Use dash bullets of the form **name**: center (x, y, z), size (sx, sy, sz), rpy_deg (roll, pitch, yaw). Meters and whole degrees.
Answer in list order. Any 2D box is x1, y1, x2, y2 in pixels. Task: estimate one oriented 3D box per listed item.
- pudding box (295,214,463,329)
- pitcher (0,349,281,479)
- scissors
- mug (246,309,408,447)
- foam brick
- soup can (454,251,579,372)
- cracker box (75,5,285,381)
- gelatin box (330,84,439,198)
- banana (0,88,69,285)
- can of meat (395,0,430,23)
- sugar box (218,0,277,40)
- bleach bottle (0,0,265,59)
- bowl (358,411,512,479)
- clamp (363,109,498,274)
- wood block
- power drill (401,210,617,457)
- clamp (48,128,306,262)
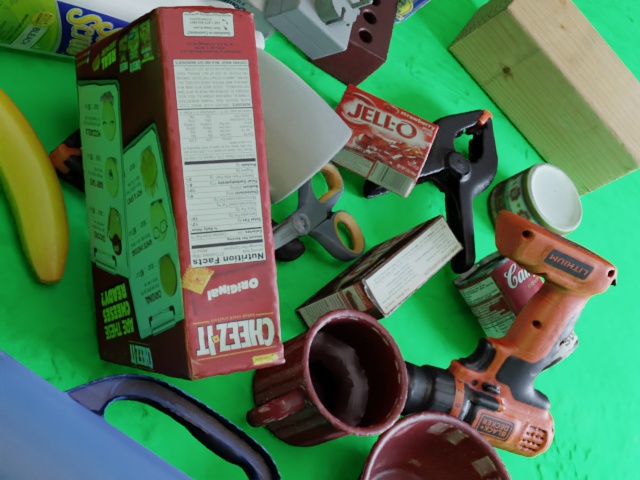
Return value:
- **pudding box**: center (0.048, 0.031, 0.846), size (0.113, 0.090, 0.039), rpy_deg (-40, 97, -40)
- **pitcher**: center (-0.143, 0.155, 0.630), size (0.242, 0.145, 0.149), rpy_deg (41, 19, -12)
- **scissors**: center (-0.005, 0.001, 0.824), size (0.096, 0.016, 0.201), rpy_deg (57, 27, -18)
- **mug**: center (-0.004, 0.110, 0.778), size (0.117, 0.082, 0.093), rpy_deg (-24, 86, -41)
- **foam brick**: center (0.030, -0.187, 0.952), size (0.053, 0.051, 0.078), rpy_deg (27, 57, -24)
- **soup can**: center (0.173, 0.063, 0.939), size (0.068, 0.069, 0.102), rpy_deg (-34, 93, -40)
- **cracker box**: center (-0.093, -0.027, 0.679), size (0.072, 0.164, 0.214), rpy_deg (-6, 92, -29)
- **gelatin box**: center (0.049, -0.087, 0.915), size (0.089, 0.030, 0.073), rpy_deg (26, 49, -1)
- **banana**: center (-0.225, -0.062, 0.723), size (0.069, 0.037, 0.198), rpy_deg (-43, 97, -21)
- **can of meat**: center (0.073, -0.263, 0.995), size (0.102, 0.084, 0.057), rpy_deg (45, 51, -12)
- **sugar box**: center (-0.047, -0.263, 0.932), size (0.093, 0.048, 0.176), rpy_deg (36, 52, -19)
- **bleach bottle**: center (-0.150, -0.169, 0.777), size (0.250, 0.103, 0.068), rpy_deg (8, 64, -33)
- **bowl**: center (0.079, 0.215, 0.811), size (0.161, 0.055, 0.162), rpy_deg (15, 63, -31)
- **clamp**: center (0.108, -0.064, 0.966), size (0.120, 0.039, 0.171), rpy_deg (36, 52, -19)
- **wood block**: center (0.240, -0.156, 1.068), size (0.206, 0.091, 0.090), rpy_deg (47, 51, -11)
- **power drill**: center (0.138, 0.075, 0.855), size (0.184, 0.057, 0.188), rpy_deg (21, 103, -24)
- **clamp**: center (-0.106, -0.069, 0.810), size (0.209, 0.036, 0.164), rpy_deg (6, 67, -38)
